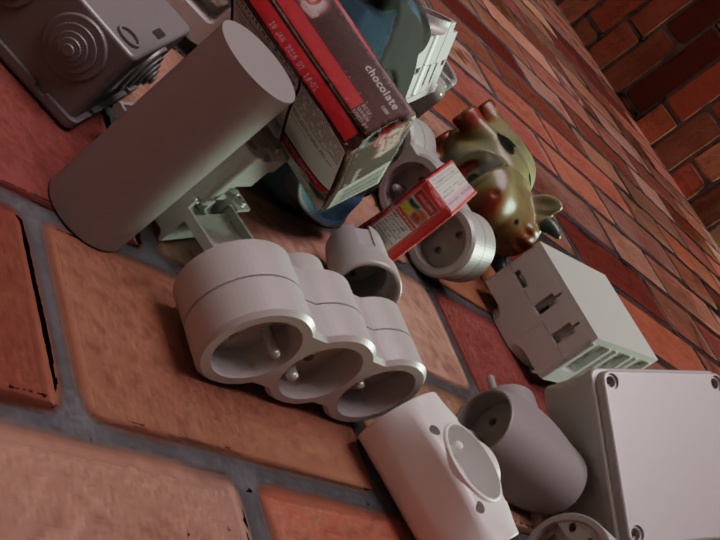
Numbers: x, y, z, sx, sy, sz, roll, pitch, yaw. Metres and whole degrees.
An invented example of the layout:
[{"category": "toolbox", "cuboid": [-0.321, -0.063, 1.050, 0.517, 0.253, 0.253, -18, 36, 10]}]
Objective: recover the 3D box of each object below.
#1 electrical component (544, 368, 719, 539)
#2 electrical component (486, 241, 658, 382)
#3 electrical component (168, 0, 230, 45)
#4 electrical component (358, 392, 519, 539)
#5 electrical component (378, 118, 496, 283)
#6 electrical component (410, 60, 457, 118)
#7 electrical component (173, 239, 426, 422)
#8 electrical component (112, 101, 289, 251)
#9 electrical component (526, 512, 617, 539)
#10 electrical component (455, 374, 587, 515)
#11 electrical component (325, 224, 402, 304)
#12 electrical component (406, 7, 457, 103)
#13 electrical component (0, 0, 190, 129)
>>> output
[{"category": "electrical component", "cuboid": [0.179, 0.119, 0.671, 0.109, 0.056, 0.108, 4, 71, -30]}, {"category": "electrical component", "cuboid": [0.168, 0.044, 0.859, 0.150, 0.062, 0.089, 19, 39, -57]}, {"category": "electrical component", "cuboid": [-0.092, -0.177, 0.664, 0.050, 0.056, 0.089, 45, 22, -20]}, {"category": "electrical component", "cuboid": [0.045, 0.102, 0.524, 0.077, 0.044, 0.079, 59, 22, 16]}, {"category": "electrical component", "cuboid": [0.052, -0.052, 0.778, 0.074, 0.052, 0.138, 12, 45, -61]}, {"category": "electrical component", "cuboid": [0.045, -0.167, 0.938, 0.053, 0.059, 0.095, 49, 21, -11]}, {"category": "electrical component", "cuboid": [-0.029, 0.017, 0.491, 0.138, 0.052, 0.073, 27, 33, -50]}, {"category": "electrical component", "cuboid": [-0.071, -0.050, 0.494, 0.081, 0.064, 0.042, 56, 21, 8]}, {"category": "electrical component", "cuboid": [0.120, 0.164, 0.574, 0.047, 0.055, 0.055, 39, 24, -42]}, {"category": "electrical component", "cuboid": [0.091, 0.095, 0.636, 0.077, 0.043, 0.079, 39, 24, -32]}, {"category": "electrical component", "cuboid": [0.000, 0.000, 0.602, 0.040, 0.040, 0.046, 41, 18, -29]}, {"category": "electrical component", "cuboid": [0.001, -0.172, 0.788, 0.105, 0.060, 0.186, 25, 19, 8]}, {"category": "electrical component", "cuboid": [-0.133, -0.123, 0.498, 0.099, 0.048, 0.099, 49, 21, -11]}]
